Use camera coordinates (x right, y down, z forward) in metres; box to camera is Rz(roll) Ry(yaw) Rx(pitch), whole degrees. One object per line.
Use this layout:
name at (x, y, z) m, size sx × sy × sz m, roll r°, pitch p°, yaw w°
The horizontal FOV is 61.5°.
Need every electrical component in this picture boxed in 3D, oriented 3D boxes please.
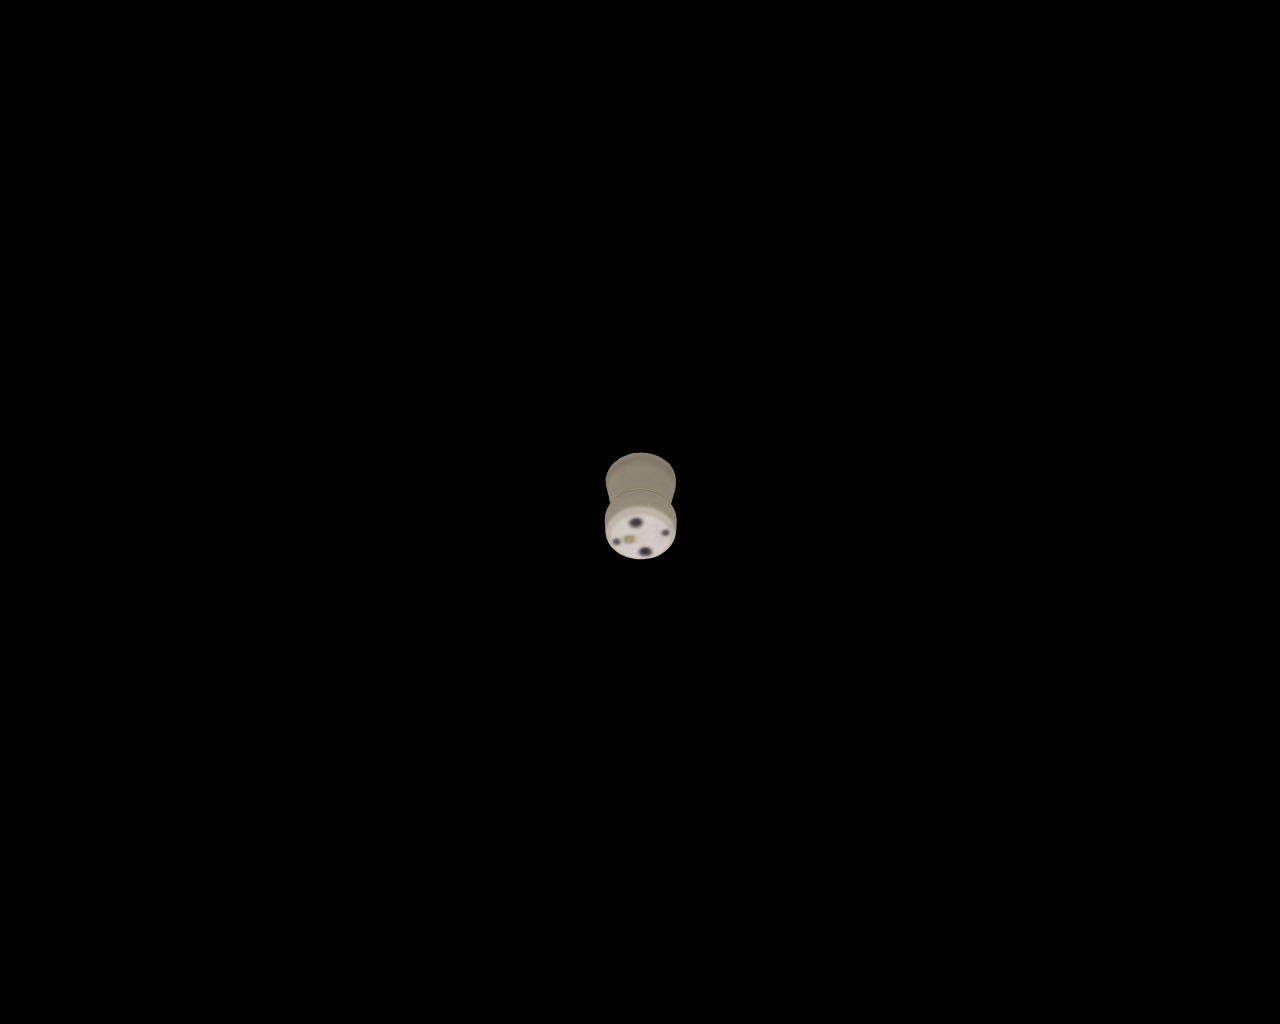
electrical component at (0.001, -0.003, 0.650) m, size 0.045 × 0.044 × 0.055 m, roll 0°, pitch 40°, yaw 0°
